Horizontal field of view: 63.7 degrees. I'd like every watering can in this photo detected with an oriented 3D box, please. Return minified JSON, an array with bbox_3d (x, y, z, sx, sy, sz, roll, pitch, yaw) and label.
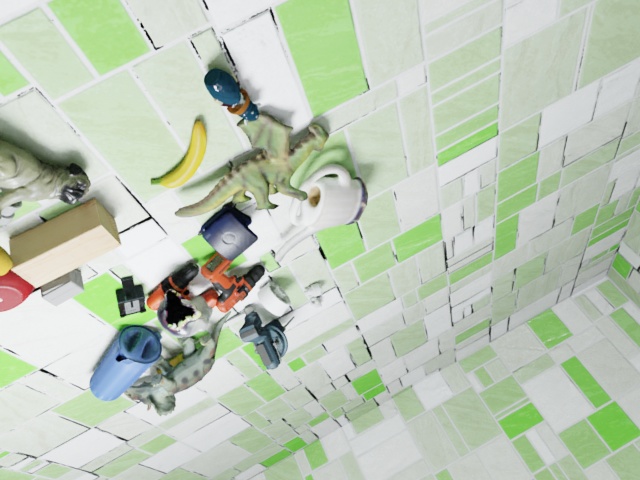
[{"bbox_3d":[0.004,-0.073,1.449,0.225,0.106,0.340,-2,134,-34],"label":"watering can"}]

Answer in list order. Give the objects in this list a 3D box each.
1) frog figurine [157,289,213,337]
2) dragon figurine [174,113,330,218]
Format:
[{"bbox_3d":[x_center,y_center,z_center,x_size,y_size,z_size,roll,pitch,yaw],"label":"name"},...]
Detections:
[{"bbox_3d":[-0.367,0.207,1.415,0.137,0.124,0.157,15,167,7],"label":"frog figurine"},{"bbox_3d":[-0.154,-0.190,1.234,0.413,0.124,0.237,-15,123,-24],"label":"dragon figurine"}]
